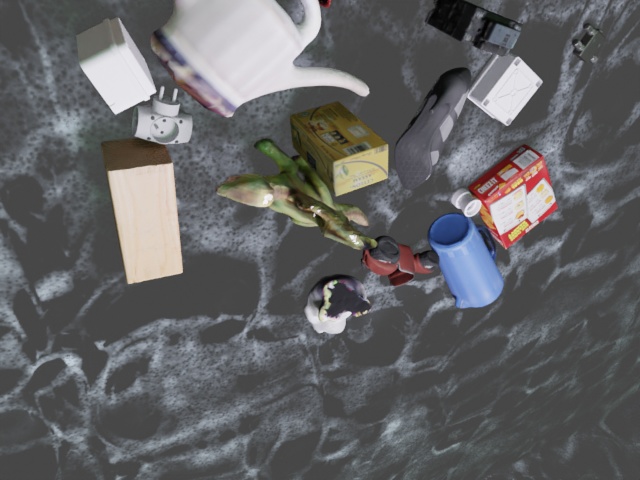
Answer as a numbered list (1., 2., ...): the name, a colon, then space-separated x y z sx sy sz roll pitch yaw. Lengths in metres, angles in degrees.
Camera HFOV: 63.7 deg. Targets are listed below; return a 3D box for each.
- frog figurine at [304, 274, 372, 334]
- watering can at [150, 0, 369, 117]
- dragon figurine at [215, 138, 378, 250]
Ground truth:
1. frog figurine: 0.030 0.143 1.145 0.138 0.123 0.157 -29 172 -19
2. watering can: -0.082 -0.260 0.722 0.223 0.106 0.342 -41 133 8
3. dragon figurine: 0.003 -0.043 0.863 0.407 0.247 0.121 19 110 -38
